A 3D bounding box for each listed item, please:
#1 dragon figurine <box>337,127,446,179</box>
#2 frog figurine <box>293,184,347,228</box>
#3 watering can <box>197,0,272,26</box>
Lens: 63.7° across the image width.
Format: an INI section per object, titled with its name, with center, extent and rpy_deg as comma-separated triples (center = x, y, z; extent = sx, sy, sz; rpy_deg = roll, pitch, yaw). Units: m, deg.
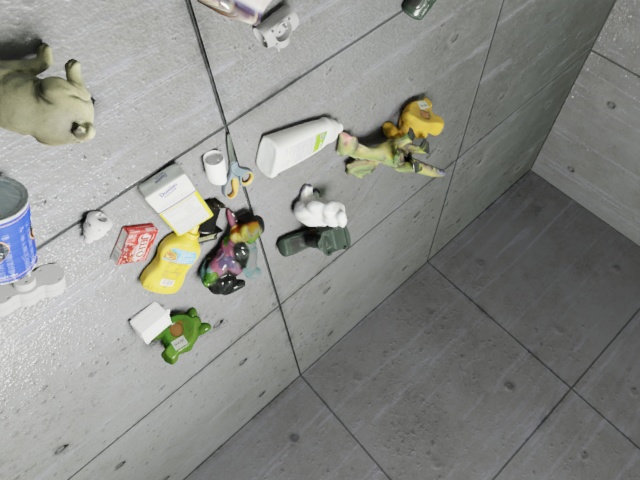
[dragon figurine]
center = 0.193, -0.232, 1.536
extent = 0.407, 0.242, 0.124
rpy_deg = 23, 66, -52
[frog figurine]
center = 0.004, -0.074, 1.472
extent = 0.123, 0.161, 0.135
rpy_deg = -41, 156, -10
[watering can]
center = -0.122, -0.440, 0.737
extent = 0.221, 0.105, 0.348
rpy_deg = -54, 157, 20
